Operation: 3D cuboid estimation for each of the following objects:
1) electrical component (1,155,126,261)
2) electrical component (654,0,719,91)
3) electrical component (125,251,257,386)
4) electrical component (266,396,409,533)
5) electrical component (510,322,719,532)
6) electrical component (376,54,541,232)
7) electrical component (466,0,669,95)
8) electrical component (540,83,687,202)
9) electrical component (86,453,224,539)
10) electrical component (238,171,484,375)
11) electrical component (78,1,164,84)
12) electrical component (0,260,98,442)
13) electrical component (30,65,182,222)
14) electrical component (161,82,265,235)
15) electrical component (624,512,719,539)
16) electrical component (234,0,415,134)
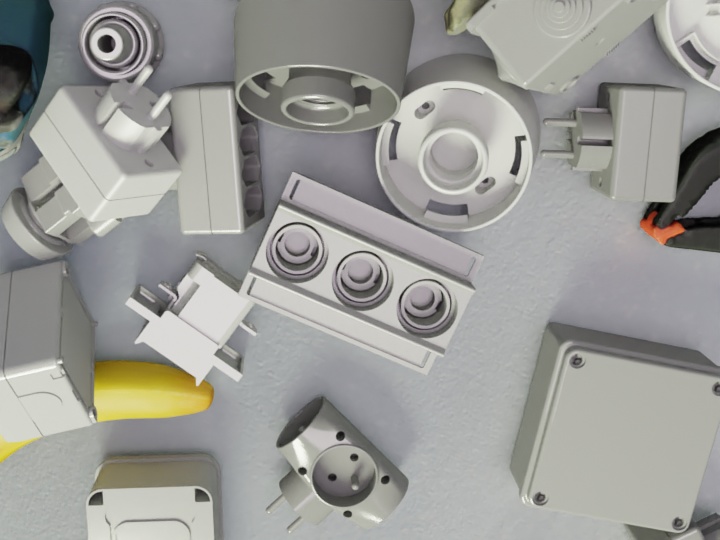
[{"bbox_3d":[-0.173,-0.038,0.625,0.055,0.048,0.066,-36,67,13],"label":"electrical component"},{"bbox_3d":[0.222,-0.150,0.615,0.099,0.064,0.099,-1,103,-3],"label":"electrical component"},{"bbox_3d":[-0.097,0.027,0.650,0.081,0.042,0.063,36,95,-10],"label":"electrical component"},{"bbox_3d":[-0.024,0.133,0.676,0.079,0.044,0.077,-43,101,6],"label":"electrical component"},{"bbox_3d":[0.160,0.098,0.672,0.109,0.056,0.108,11,102,-6],"label":"electrical component"},{"bbox_3d":[0.058,-0.073,0.636,0.099,0.064,0.099,3,112,7],"label":"electrical component"},{"bbox_3d":[0.116,-0.141,0.584,0.100,0.100,0.048,-41,79,22],"label":"electrical component"},{"bbox_3d":[0.145,-0.077,0.636,0.077,0.047,0.065,2,103,-4],"label":"electrical component"},{"bbox_3d":[-0.126,0.175,0.673,0.078,0.057,0.113,-1,103,-3],"label":"electrical component"},{"bbox_3d":[0.000,0.000,0.637,0.121,0.063,0.078,23,100,-8],"label":"electrical component"},{"bbox_3d":[-0.136,-0.127,0.602,0.048,0.062,0.048,-1,102,-3],"label":"electrical component"},{"bbox_3d":[-0.192,0.043,0.624,0.061,0.096,0.061,-13,136,0],"label":"electrical component"},{"bbox_3d":[-0.128,-0.076,0.583,0.076,0.047,0.065,-45,74,30],"label":"electrical component"},{"bbox_3d":[-0.100,-0.065,0.626,0.076,0.047,0.083,0,103,11],"label":"electrical component"},{"bbox_3d":[0.224,0.183,0.700,0.077,0.047,0.065,-27,103,3],"label":"electrical component"},{"bbox_3d":[-0.021,-0.116,0.587,0.099,0.099,0.064,4,75,-4],"label":"electrical component"}]
